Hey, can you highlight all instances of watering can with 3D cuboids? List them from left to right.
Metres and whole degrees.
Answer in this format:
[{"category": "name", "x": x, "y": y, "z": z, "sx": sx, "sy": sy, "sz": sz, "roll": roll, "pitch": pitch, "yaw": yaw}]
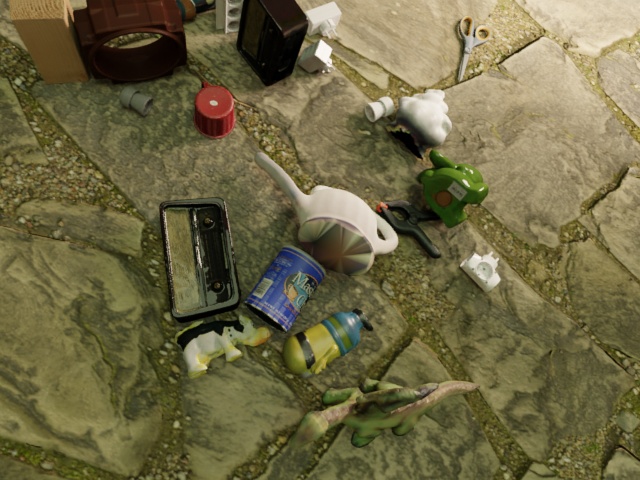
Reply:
[{"category": "watering can", "x": 0.003, "y": -0.052, "z": 1.029, "sx": 0.347, "sy": 0.102, "sz": 0.229, "roll": 27, "pitch": 29, "yaw": -7}]

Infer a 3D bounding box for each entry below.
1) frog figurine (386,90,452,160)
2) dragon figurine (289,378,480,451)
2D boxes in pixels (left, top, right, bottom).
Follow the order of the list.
[{"category": "frog figurine", "x": 0.244, "y": -0.287, "z": 1.180, "sx": 0.139, "sy": 0.121, "sz": 0.160, "roll": 37, "pitch": 81, "yaw": 21}, {"category": "dragon figurine", "x": 0.139, "y": 0.292, "z": 0.911, "sx": 0.411, "sy": 0.239, "sz": 0.124, "roll": -12, "pitch": 72, "yaw": -13}]
